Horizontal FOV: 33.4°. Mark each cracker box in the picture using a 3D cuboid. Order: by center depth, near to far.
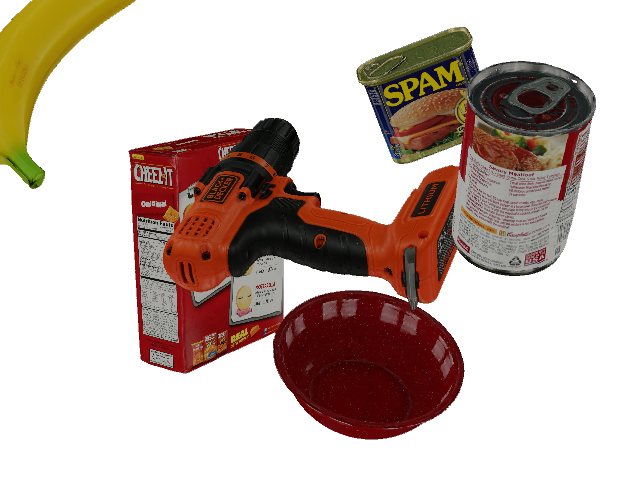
[{"bbox_3d":[-0.110,0.005,1.064,0.072,0.214,0.163,9,17,33],"label":"cracker box"}]

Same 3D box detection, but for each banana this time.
[{"bbox_3d":[-0.160,-0.112,0.641,0.069,0.197,0.037,21,-33,-3],"label":"banana"}]

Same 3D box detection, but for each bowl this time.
[{"bbox_3d":[0.038,0.115,0.907,0.162,0.055,0.162,5,39,-4],"label":"bowl"}]

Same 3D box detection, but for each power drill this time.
[{"bbox_3d":[0.005,-0.024,0.745,0.188,0.057,0.184,6,40,20],"label":"power drill"}]

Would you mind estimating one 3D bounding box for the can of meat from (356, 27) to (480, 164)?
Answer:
[{"bbox_3d":[0.093,-0.124,0.922,0.102,0.084,0.057,-20,26,7],"label":"can of meat"}]

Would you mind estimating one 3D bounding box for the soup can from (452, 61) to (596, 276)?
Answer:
[{"bbox_3d":[0.111,-0.039,0.596,0.068,0.102,0.068,0,41,0],"label":"soup can"}]
